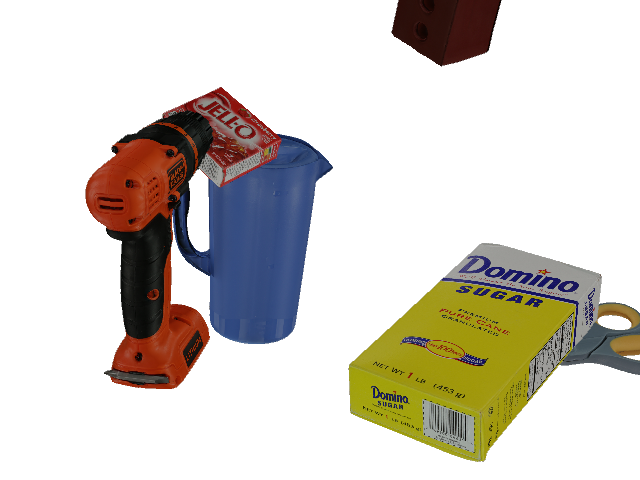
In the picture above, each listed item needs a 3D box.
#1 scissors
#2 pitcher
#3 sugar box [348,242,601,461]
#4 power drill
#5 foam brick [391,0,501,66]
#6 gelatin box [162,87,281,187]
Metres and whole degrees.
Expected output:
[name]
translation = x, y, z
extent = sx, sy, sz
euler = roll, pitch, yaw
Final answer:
[scissors]
translation = 0.201, 0.081, 0.875
extent = 0.201, 0.016, 0.096
euler = 3, 31, -11
[pitcher]
translation = -0.086, -0.002, 1.289
extent = 0.149, 0.243, 0.144
euler = 18, 26, 28
[sugar box]
translation = 0.104, 0.064, 0.690
extent = 0.093, 0.048, 0.175
euler = 17, 38, 30
[power drill]
translation = -0.122, 0.004, 0.818
extent = 0.057, 0.188, 0.184
euler = 4, 22, 13
[foam brick]
translation = 0.090, -0.168, 0.732
extent = 0.051, 0.078, 0.053
euler = -25, 51, -35
[gelatin box]
translation = -0.093, -0.098, 0.996
extent = 0.073, 0.030, 0.089
euler = -31, 62, -35
